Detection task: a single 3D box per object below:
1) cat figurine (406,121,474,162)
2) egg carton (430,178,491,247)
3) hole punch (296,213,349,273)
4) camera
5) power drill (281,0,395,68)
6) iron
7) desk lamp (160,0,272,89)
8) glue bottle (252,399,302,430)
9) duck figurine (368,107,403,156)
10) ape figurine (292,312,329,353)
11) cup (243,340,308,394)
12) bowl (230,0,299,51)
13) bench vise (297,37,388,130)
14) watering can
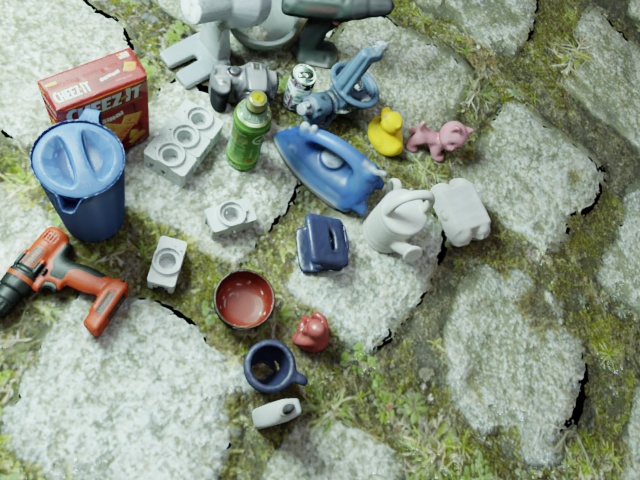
[{"bbox_3d":[0.272,-0.235,1.280,0.128,0.117,0.067,17,67,-10],"label":"cat figurine"},{"bbox_3d":[0.303,-0.061,1.252,0.107,0.069,0.150,-18,76,-21],"label":"egg carton"},{"bbox_3d":[0.010,0.004,1.130,0.101,0.091,0.108,-3,71,-17],"label":"hole punch"},{"bbox_3d":[-0.153,-0.293,1.186,0.143,0.100,0.137,-1,71,-17],"label":"camera"},{"bbox_3d":[0.022,-0.469,1.243,0.230,0.208,0.075,5,69,-14],"label":"power drill"},{"bbox_3d":[0.019,-0.171,1.169,0.258,0.141,0.119,35,65,-2],"label":"iron"},{"bbox_3d":[-0.210,-0.438,1.160,0.203,0.213,0.118,-39,84,-25],"label":"desk lamp"},{"bbox_3d":[-0.065,0.287,0.959,0.078,0.173,0.037,-13,74,-20],"label":"glue bottle"},{"bbox_3d":[0.156,-0.244,1.267,0.078,0.086,0.104,-18,76,-21],"label":"duck figurine"},{"bbox_3d":[-0.012,0.170,1.062,0.078,0.092,0.076,-27,80,-23],"label":"ape figurine"},{"bbox_3d":[-0.083,0.234,1.016,0.118,0.095,0.092,24,66,-7],"label":"cup"},{"bbox_3d":[-0.134,-0.482,1.275,0.168,0.074,0.167,6,69,-14],"label":"bowl"},{"bbox_3d":[0.058,-0.312,1.189,0.121,0.219,0.208,40,65,1],"label":"bench vise"},{"bbox_3d":[0.165,-0.043,1.136,0.101,0.194,0.173,-25,79,-23],"label":"watering can"}]
